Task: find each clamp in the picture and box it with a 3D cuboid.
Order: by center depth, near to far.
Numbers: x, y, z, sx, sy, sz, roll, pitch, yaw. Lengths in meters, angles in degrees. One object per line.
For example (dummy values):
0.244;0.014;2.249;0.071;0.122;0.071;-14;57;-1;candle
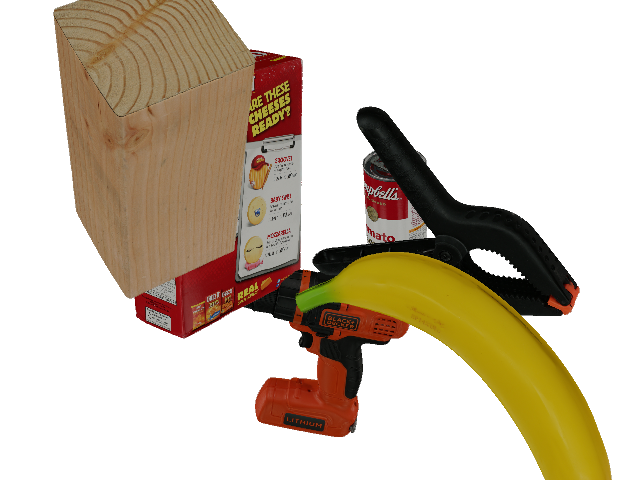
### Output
0.098;-0.006;0.809;0.210;0.165;0.036;21;42;15;clamp

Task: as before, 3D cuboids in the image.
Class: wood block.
-0.109;-0.062;0.697;0.090;0.090;0.206;-25;-26;-22;wood block

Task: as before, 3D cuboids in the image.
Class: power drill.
-0.016;0.108;1.053;0.184;0.188;0.057;12;40;-1;power drill

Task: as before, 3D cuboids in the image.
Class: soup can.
0.081;-0.042;1.160;0.068;0.102;0.068;-3;35;2;soup can

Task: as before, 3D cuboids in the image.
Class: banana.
0.082;0.064;0.549;0.198;0.070;0.037;38;20;13;banana

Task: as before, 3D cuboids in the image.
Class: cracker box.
-0.091;-0.045;0.933;0.072;0.214;0.163;16;28;34;cracker box
